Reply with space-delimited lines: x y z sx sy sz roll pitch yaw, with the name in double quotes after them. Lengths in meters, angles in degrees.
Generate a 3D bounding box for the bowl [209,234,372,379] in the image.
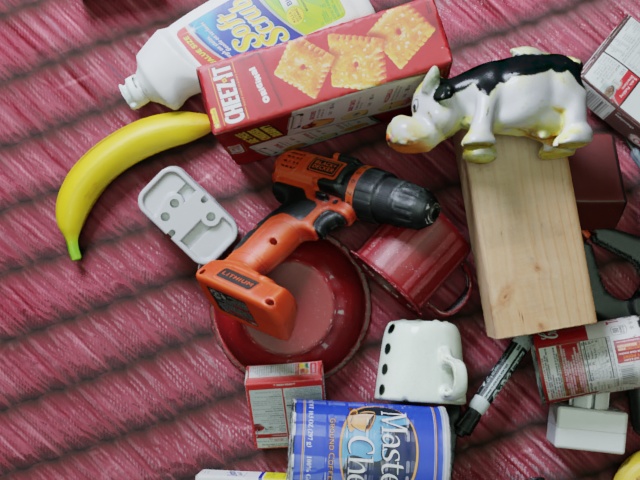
-0.030 0.064 1.030 0.162 0.055 0.162 0 89 2 "bowl"

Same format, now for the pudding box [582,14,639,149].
0.309 -0.146 1.021 0.113 0.039 0.090 40 74 1 "pudding box"

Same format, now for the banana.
-0.195 -0.071 1.052 0.198 0.037 0.069 -44 108 2 "banana"

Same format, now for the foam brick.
0.253 -0.054 1.008 0.051 0.053 0.078 -2 59 1 "foam brick"

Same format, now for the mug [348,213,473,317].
0.096 0.021 1.010 0.117 0.093 0.081 43 85 -3 "mug"

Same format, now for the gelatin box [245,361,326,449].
-0.030 0.159 1.019 0.073 0.030 0.089 -4 124 3 "gelatin box"

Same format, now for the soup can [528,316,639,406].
0.248 0.110 0.979 0.102 0.068 0.068 -11 88 11 "soup can"

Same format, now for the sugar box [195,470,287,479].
-0.033 0.273 1.029 0.176 0.048 0.093 2 87 6 "sugar box"

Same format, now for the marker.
0.166 0.138 1.022 0.020 0.020 0.121 37 75 3 "marker"

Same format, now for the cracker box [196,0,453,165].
0.007 -0.142 0.979 0.213 0.164 0.072 -16 84 2 "cracker box"

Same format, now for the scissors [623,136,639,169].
0.305 -0.065 1.026 0.202 0.016 0.096 43 67 3 "scissors"

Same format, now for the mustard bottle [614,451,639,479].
0.319 0.256 1.007 0.096 0.058 0.191 22 89 2 "mustard bottle"

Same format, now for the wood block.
0.182 -0.020 0.968 0.090 0.091 0.206 -10 86 2 "wood block"

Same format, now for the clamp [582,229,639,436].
0.321 0.061 1.023 0.164 0.036 0.210 -32 84 -1 "clamp"

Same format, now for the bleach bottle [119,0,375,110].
-0.075 -0.191 1.036 0.251 0.068 0.102 -28 86 4 "bleach bottle"

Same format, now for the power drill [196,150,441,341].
-0.006 0.001 0.964 0.185 0.057 0.187 17 56 39 "power drill"

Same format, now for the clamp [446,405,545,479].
0.118 0.246 1.027 0.171 0.039 0.120 -40 80 -6 "clamp"

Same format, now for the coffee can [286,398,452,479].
0.041 0.198 0.963 0.140 0.103 0.103 4 88 -2 "coffee can"
